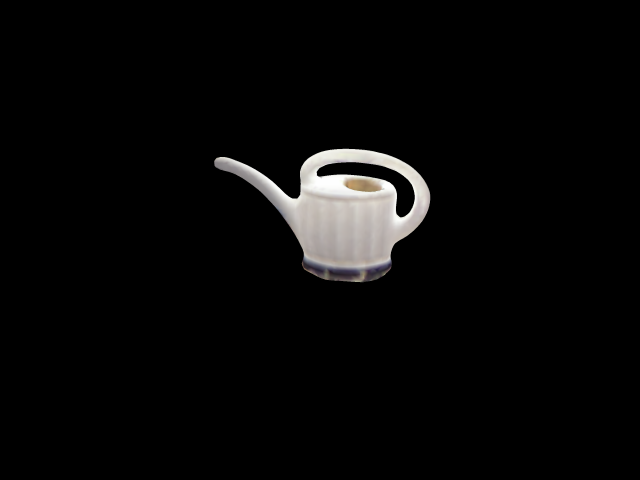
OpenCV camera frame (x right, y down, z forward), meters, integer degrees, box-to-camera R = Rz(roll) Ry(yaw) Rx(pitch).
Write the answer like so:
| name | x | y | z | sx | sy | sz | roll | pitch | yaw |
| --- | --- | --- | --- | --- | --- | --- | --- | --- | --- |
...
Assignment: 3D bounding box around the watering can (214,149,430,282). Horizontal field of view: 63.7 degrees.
| name | x | y | z | sx | sy | sz | roll | pitch | yaw |
| --- | --- | --- | --- | --- | --- | --- | --- | --- | --- |
| watering can | 0.003 | -0.043 | 0.850 | 0.348 | 0.220 | 0.106 | 3 | 23 | 7 |
